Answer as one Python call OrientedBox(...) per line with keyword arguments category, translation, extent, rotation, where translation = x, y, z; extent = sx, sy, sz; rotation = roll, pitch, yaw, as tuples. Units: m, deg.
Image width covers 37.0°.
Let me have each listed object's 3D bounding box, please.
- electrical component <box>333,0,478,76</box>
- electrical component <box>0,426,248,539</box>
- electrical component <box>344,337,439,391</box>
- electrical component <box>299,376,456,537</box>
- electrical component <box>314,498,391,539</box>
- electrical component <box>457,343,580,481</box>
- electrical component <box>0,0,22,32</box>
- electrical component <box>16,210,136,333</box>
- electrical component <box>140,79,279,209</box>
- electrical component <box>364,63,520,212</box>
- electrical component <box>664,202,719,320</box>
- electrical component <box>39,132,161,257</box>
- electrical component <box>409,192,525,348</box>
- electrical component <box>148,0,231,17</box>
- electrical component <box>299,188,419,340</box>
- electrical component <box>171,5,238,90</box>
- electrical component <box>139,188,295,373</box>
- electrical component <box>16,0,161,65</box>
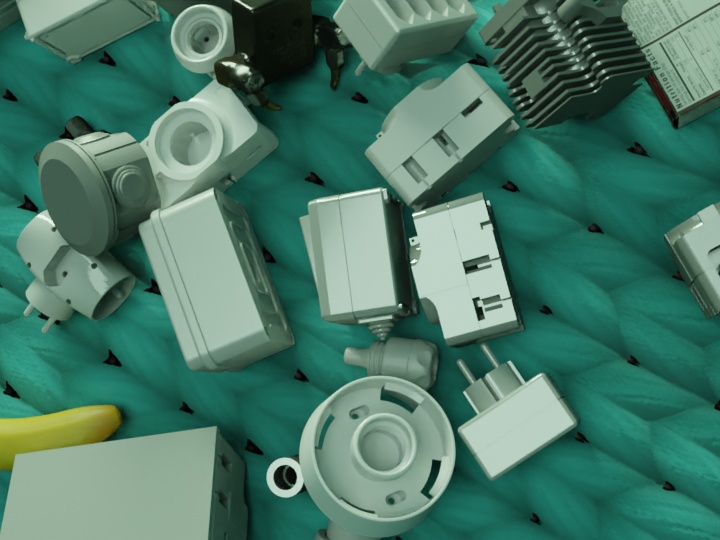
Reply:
OrientedBox(category="electrical component", translation=(0.022, -0.157, 0.723), extent=(0.047, 0.083, 0.075), rotation=(55, 136, 13))
OrientedBox(category="electrical component", translation=(-0.157, 0.167, 0.724), extent=(0.150, 0.061, 0.089), rotation=(-10, 54, 13))
OrientedBox(category="electrical component", translation=(0.020, 0.061, 0.717), extent=(0.061, 0.035, 0.035), rotation=(7, 86, 17))
OrientedBox(category="electrical component", translation=(0.012, 0.116, 0.678), extent=(0.099, 0.064, 0.099), rotation=(3, 69, -9))
OrientedBox(category="electrical component", translation=(-0.006, 0.175, 0.706), extent=(0.045, 0.045, 0.055), rotation=(23, 91, 15))
OrientedBox(category="electrical component", translation=(0.092, 0.084, 0.690), extent=(0.066, 0.047, 0.076), rotation=(-35, 77, 8))
OrientedBox(category="electrical component", translation=(-0.273, -0.227, 0.797), extent=(0.113, 0.078, 0.057), rotation=(-30, 81, 9))
OrientedBox(category="electrical component", translation=(-0.214, 0.009, 0.775), extent=(0.077, 0.043, 0.079), rotation=(41, 104, 10))
OrientedBox(category="electrical component", translation=(-0.111, -0.084, 0.753), extent=(0.089, 0.056, 0.050), rotation=(-39, 77, 7))
OrientedBox(category="electrical component", translation=(0.053, -0.089, 0.715), extent=(0.089, 0.050, 0.055), rotation=(-41, 77, 7))
OrientedBox(category="electrical component", translation=(0.219, -0.008, 0.646), extent=(0.050, 0.089, 0.055), rotation=(-30, 78, 9))
OrientedBox(category="electrical component", translation=(-0.178, -0.053, 0.729), extent=(0.080, 0.051, 0.080), rotation=(24, 127, 37))
OrientedBox(category="electrical component", translation=(0.067, 0.003, 0.703), extent=(0.056, 0.050, 0.089), rotation=(-16, 81, 12))
OrientedBox(category="electrical component", translation=(-0.099, -0.228, 0.764), extent=(0.113, 0.057, 0.078), rotation=(-1, 84, 14))
OrientedBox(category="electrical component", translation=(0.000, 0.000, 0.714), extent=(0.061, 0.062, 0.096), rotation=(-9, 82, 13))
OrientedBox(category="electrical component", translation=(-0.103, -0.158, 0.758), extent=(0.066, 0.055, 0.048), rotation=(42, 95, 14))
OrientedBox(category="electrical component", translation=(-0.096, 0.010, 0.729), extent=(0.057, 0.078, 0.113), rotation=(-23, 79, 8))
OrientedBox(category="electrical component", translation=(-0.207, -0.198, 0.785), extent=(0.096, 0.062, 0.061), rotation=(-23, 79, 11))
